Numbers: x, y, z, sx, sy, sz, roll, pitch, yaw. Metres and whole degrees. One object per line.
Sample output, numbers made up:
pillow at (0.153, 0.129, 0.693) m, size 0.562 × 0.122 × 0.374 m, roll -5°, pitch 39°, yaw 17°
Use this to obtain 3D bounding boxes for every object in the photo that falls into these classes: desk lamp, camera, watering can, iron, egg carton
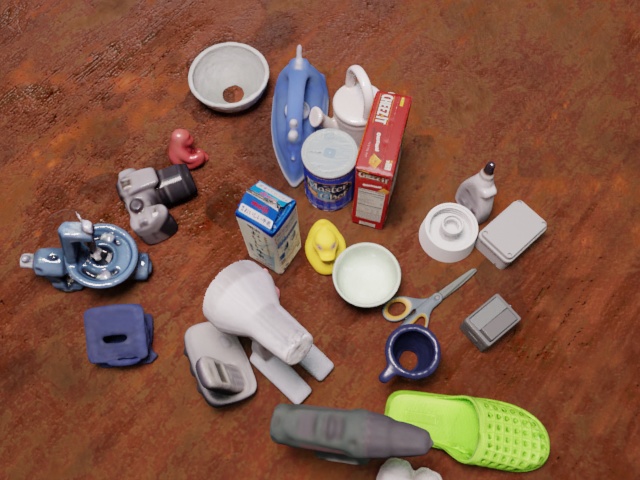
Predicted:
desk lamp at (-0.077, 0.149, 0.928) m, size 0.203 × 0.213 × 0.118 m, roll 40°, pitch 73°, yaw 16°
camera at (-0.305, -0.087, 1.092) m, size 0.137 × 0.101 × 0.143 m, roll -23°, pitch 69°, yaw -8°
watering can at (0.068, -0.251, 1.105) m, size 0.173 × 0.194 × 0.100 m, roll -40°, pitch 72°, yaw -14°
iron at (-0.045, -0.249, 1.134) m, size 0.118 × 0.141 × 0.258 m, roll 2°, pitch 67°, yaw 2°
egg carton at (0.126, 0.423, 0.888) m, size 0.107 × 0.069 × 0.150 m, roll 17°, pitch 68°, yaw 8°

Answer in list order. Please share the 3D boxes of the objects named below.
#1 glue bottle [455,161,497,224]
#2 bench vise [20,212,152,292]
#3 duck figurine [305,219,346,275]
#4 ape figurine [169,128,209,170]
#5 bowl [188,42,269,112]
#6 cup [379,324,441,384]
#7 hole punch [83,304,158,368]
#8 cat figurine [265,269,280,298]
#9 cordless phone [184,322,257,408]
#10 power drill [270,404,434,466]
glue bottle at (0.293, -0.094, 1.047) m, size 0.037 × 0.173 × 0.078 m, roll -25°, pitch 69°, yaw -9°
bench vise at (-0.415, 0.033, 0.979) m, size 0.207 × 0.220 × 0.121 m, roll -20°, pitch 68°, yaw -7°
duck figurine at (0.010, 0.004, 1.057) m, size 0.077 × 0.086 × 0.104 m, roll -6°, pitch 67°, yaw -1°
ape figurine at (-0.269, -0.186, 1.138) m, size 0.076 × 0.092 × 0.077 m, roll -20°, pitch 68°, yaw -7°
bowl at (-0.187, -0.329, 1.206) m, size 0.167 × 0.075 × 0.167 m, roll 0°, pitch 67°, yaw 1°
cup at (0.143, 0.205, 0.966) m, size 0.118 × 0.095 × 0.091 m, roll -40°, pitch 72°, yaw -14°
hole punch at (-0.346, 0.167, 0.991) m, size 0.108 × 0.091 × 0.101 m, roll -6°, pitch 67°, yaw -2°
cat figurine at (-0.136, 0.096, 1.003) m, size 0.128 × 0.118 × 0.067 m, roll -38°, pitch 71°, yaw -14°
cordless phone at (-0.173, 0.191, 0.928) m, size 0.094 × 0.185 × 0.147 m, roll -27°, pitch 69°, yaw -10°
power drill at (0.043, 0.296, 0.868) m, size 0.229 × 0.208 × 0.075 m, roll 6°, pitch 67°, yaw 4°
